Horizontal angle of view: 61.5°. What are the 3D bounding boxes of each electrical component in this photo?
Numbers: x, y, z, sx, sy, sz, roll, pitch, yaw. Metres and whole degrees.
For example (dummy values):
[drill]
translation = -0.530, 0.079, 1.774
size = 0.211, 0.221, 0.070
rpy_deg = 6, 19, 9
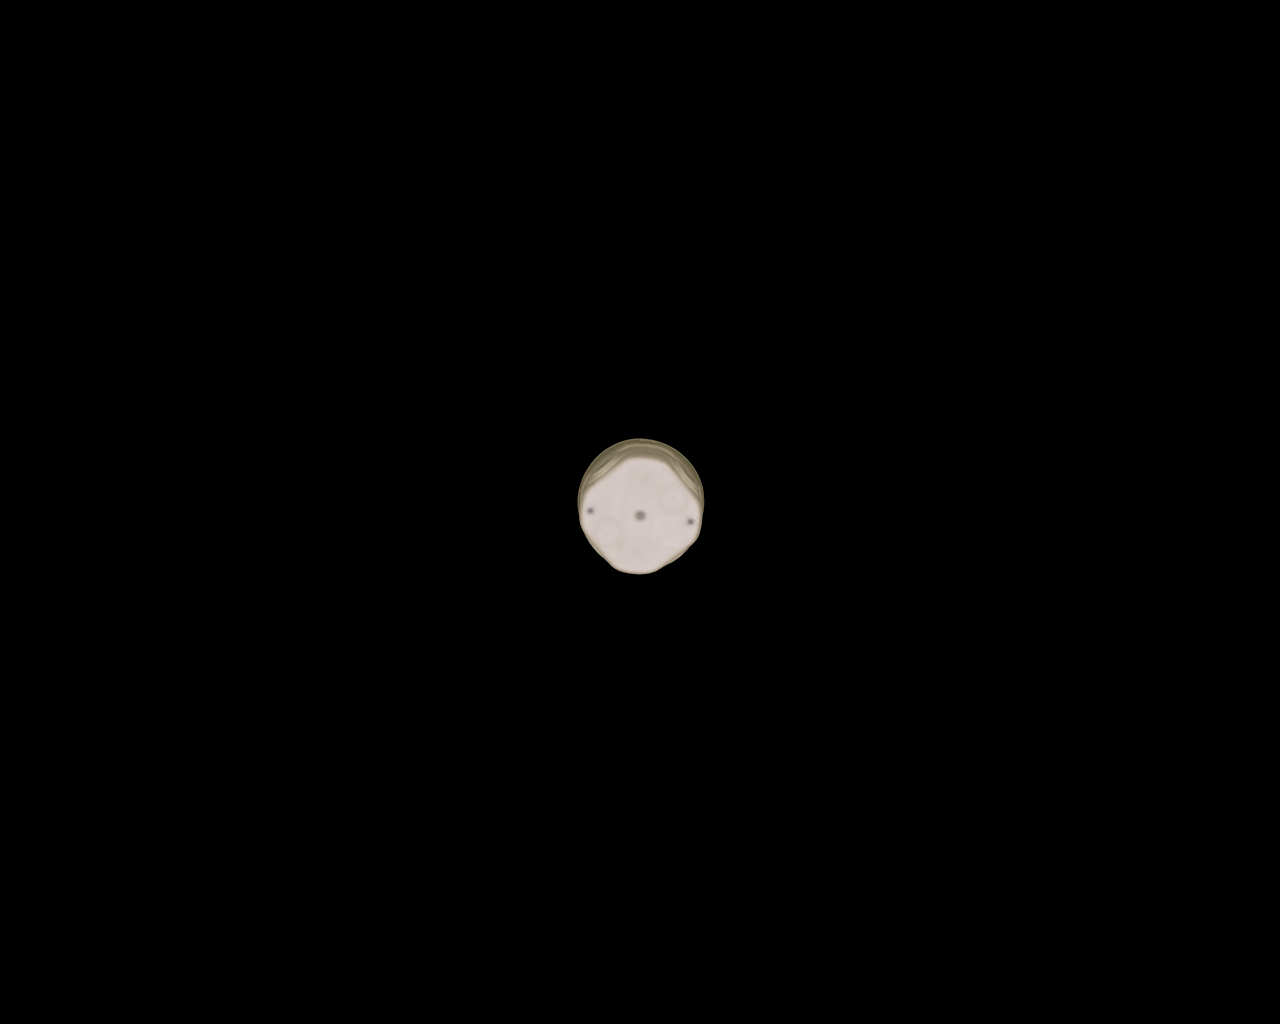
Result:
[electrical component]
translation = 0.001, -0.003, 0.650
size = 0.080, 0.080, 0.051
rpy_deg = 0, 12, 0
